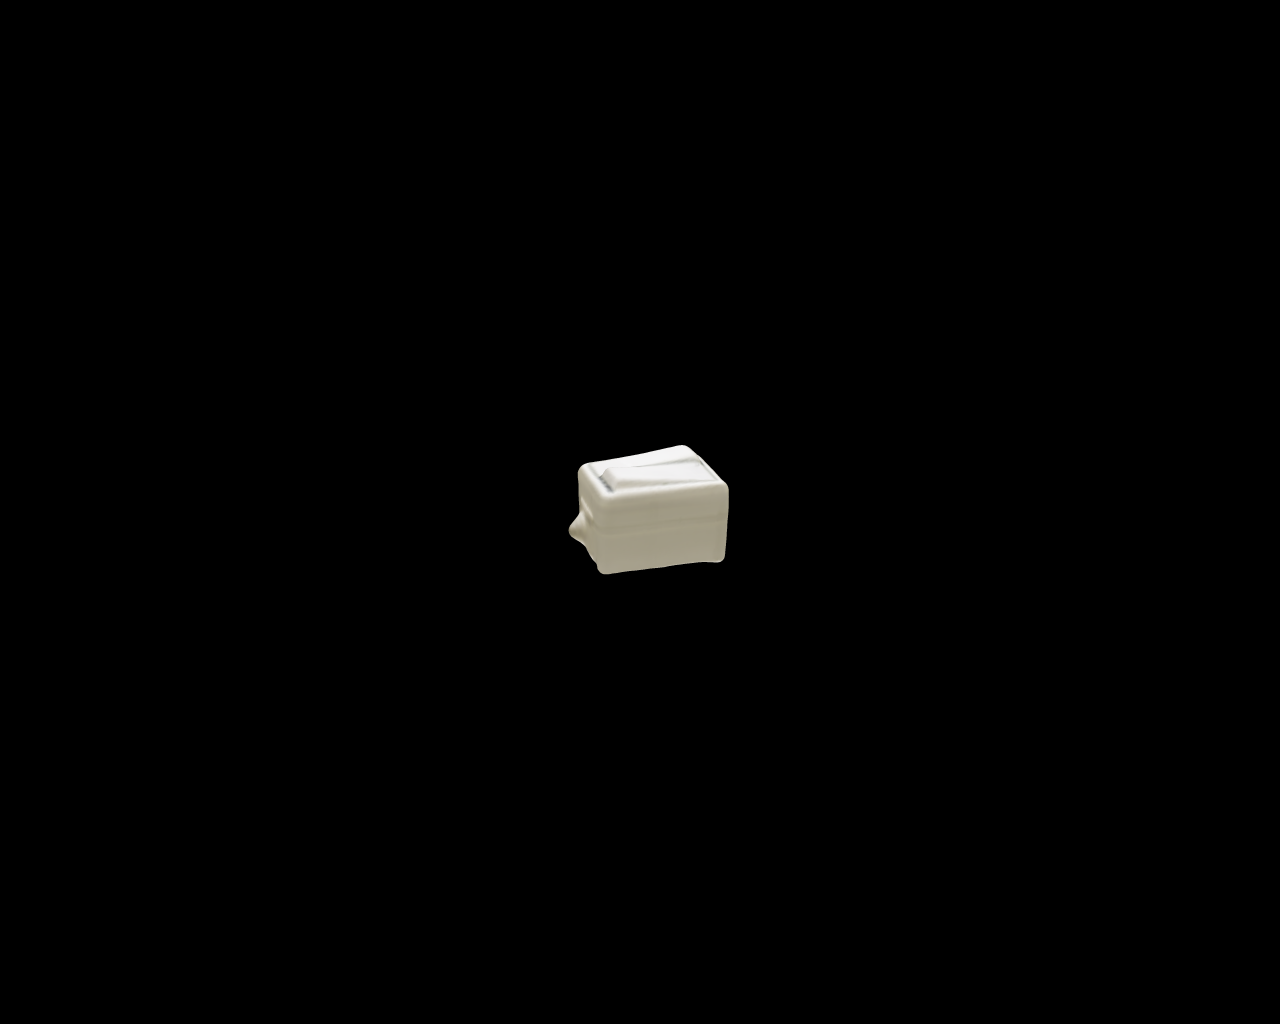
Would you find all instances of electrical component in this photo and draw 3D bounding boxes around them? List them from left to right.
[{"bbox_3d":[0.001,-0.003,0.650,0.096,0.061,0.062,-6,24,-14],"label":"electrical component"}]
